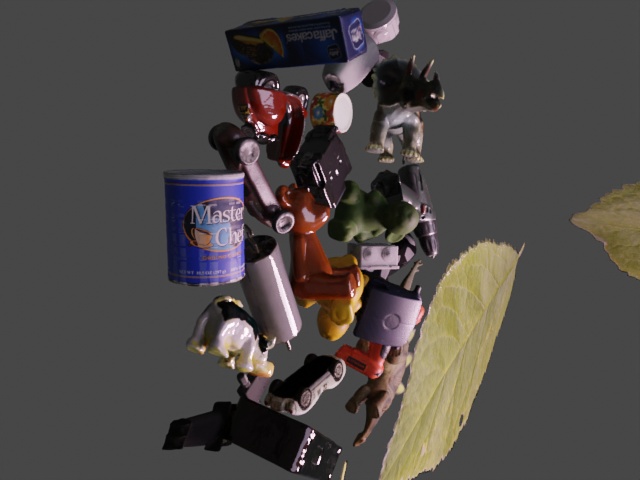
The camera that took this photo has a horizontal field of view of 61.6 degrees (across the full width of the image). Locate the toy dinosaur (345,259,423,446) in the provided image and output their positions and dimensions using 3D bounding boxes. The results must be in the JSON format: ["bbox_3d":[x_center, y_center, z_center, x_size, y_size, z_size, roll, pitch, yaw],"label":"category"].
[{"bbox_3d":[0.163,0.267,1.287,0.198,0.105,0.471,19,89,-66],"label":"toy dinosaur"}]

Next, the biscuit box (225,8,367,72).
[{"bbox_3d":[-0.035,-0.276,0.747,0.059,0.203,0.062,-44,131,-43],"label":"biscuit box"}]

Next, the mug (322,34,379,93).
[{"bbox_3d":[0.049,-0.331,0.994,0.107,0.081,0.109,-59,145,-22],"label":"mug"}]

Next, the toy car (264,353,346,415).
[{"bbox_3d":[-0.023,0.267,1.002,0.202,0.074,0.056,-24,116,-55],"label":"toy car"}]

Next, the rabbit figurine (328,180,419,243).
[{"bbox_3d":[0.122,-0.039,1.083,0.159,0.170,0.121,22,78,-57],"label":"rabbit figurine"}]

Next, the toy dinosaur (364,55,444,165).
[{"bbox_3d":[0.168,-0.262,1.127,0.405,0.131,0.192,-33,132,-83],"label":"toy dinosaur"}]

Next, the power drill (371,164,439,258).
[{"bbox_3d":[0.210,-0.075,1.261,0.207,0.086,0.232,5,71,-49],"label":"power drill"}]

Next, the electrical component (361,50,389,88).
[{"bbox_3d":[0.115,-0.358,1.126,0.119,0.048,0.074,9,89,-57],"label":"electrical component"}]

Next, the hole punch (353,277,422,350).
[{"bbox_3d":[0.130,0.145,1.047,0.092,0.116,0.142,-26,136,-75],"label":"hole punch"}]

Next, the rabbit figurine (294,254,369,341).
[{"bbox_3d":[0.026,0.115,1.044,0.162,0.122,0.173,-61,158,-46],"label":"rabbit figurine"}]

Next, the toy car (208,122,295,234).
[{"bbox_3d":[-0.102,-0.083,0.790,0.053,0.089,0.201,-42,135,-20],"label":"toy car"}]

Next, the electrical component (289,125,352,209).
[{"bbox_3d":[0.007,-0.124,0.980,0.115,0.058,0.134,-62,146,-31],"label":"electrical component"}]

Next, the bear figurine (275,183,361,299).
[{"bbox_3d":[-0.006,-0.002,0.906,0.120,0.132,0.195,-22,108,-79],"label":"bear figurine"}]

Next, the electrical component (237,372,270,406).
[{"bbox_3d":[-0.110,0.243,0.906,0.063,0.021,0.093,-54,138,-39],"label":"electrical component"}]

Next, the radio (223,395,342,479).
[{"bbox_3d":[-0.052,0.334,0.884,0.073,0.131,0.229,-66,154,-19],"label":"radio"}]

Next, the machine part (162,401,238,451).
[{"bbox_3d":[-0.171,0.282,0.802,0.138,0.039,0.084,17,90,-60],"label":"machine part"}]

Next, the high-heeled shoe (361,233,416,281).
[{"bbox_3d":[0.147,0.031,1.266,0.145,0.086,0.249,36,41,-22],"label":"high-heeled shoe"}]

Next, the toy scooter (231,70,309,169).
[{"bbox_3d":[-0.073,-0.181,0.834,0.184,0.075,0.135,-6,103,-63],"label":"toy scooter"}]

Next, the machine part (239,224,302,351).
[{"bbox_3d":[-0.084,0.081,0.863,0.079,0.079,0.242,-49,134,-43],"label":"machine part"}]

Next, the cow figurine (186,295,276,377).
[{"bbox_3d":[-0.122,0.151,0.827,0.167,0.068,0.098,46,52,-50],"label":"cow figurine"}]
